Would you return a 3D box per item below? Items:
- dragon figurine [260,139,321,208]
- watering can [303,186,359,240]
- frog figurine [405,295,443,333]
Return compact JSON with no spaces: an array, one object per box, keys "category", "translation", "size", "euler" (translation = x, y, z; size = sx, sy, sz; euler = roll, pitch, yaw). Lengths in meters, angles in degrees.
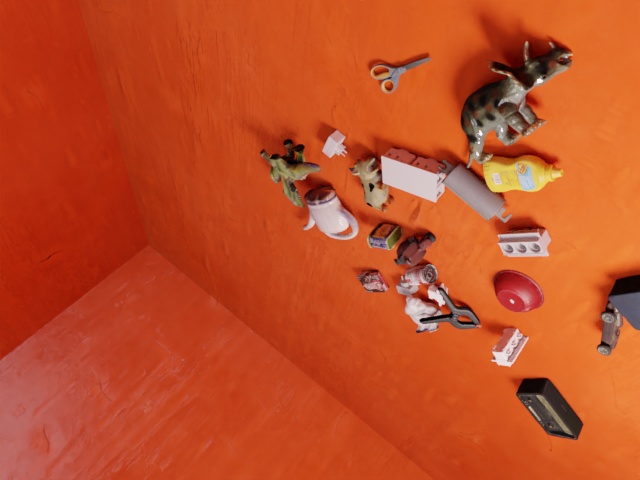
[{"category":"dragon figurine","translation":[-0.093,-0.227,1.891],"size":[0.123,0.237,0.416],"euler":[-31,37,-18]},{"category":"watering can","translation":[0.006,-0.099,1.973],"size":[0.105,0.221,0.348],"euler":[-41,29,-29]},{"category":"frog figurine","translation":[0.377,0.259,1.928],"size":[0.124,0.158,0.137],"euler":[-35,9,-15]}]
